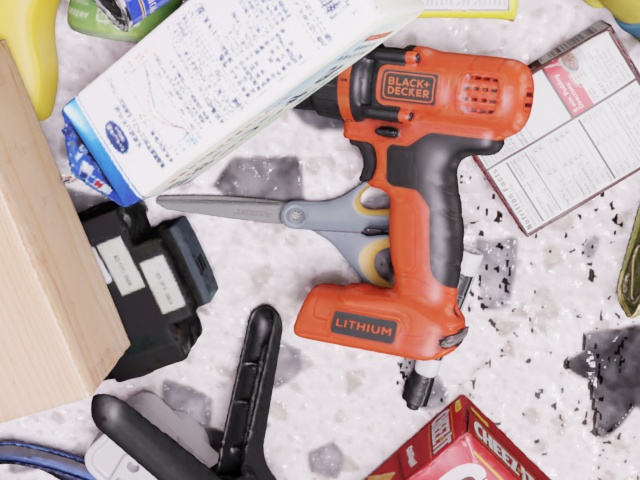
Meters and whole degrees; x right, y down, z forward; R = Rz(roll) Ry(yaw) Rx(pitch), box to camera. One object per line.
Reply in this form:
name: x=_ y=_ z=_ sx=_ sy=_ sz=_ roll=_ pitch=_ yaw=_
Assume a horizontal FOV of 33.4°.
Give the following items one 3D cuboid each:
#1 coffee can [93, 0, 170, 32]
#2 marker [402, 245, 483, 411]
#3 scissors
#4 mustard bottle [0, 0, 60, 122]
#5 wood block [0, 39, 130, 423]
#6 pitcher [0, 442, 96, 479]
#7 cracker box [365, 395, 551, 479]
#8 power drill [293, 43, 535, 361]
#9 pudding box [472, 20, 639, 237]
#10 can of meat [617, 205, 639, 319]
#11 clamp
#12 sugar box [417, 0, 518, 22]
coffee can: x=-0.074 y=-0.191 z=0.558 sx=0.140 sy=0.103 sz=0.103 roll=-37 pitch=100 yaw=-9
marker: x=0.081 y=0.061 z=0.722 sx=0.020 sy=0.020 sz=0.121 roll=18 pitch=107 yaw=1
scissors: x=-0.005 y=0.001 z=0.713 sx=0.202 sy=0.016 sz=0.096 roll=-9 pitch=99 yaw=10
mustard bottle: x=-0.202 y=-0.173 z=0.665 sx=0.096 sy=0.058 sz=0.192 roll=16 pitch=107 yaw=7
wood block: x=-0.201 y=-0.003 z=0.636 sx=0.091 sy=0.090 sz=0.206 roll=-17 pitch=104 yaw=11
pitcher: x=-0.249 y=0.229 z=0.757 sx=0.243 sy=0.149 sz=0.145 roll=19 pitch=124 yaw=4
cracker box: x=0.079 y=0.241 z=0.745 sx=0.164 sy=0.072 sz=0.214 roll=45 pitch=105 yaw=-7
power drill: x=0.030 y=-0.029 z=0.656 sx=0.185 sy=0.057 sz=0.188 roll=10 pitch=101 yaw=25
pudding box: x=0.152 y=-0.069 z=0.667 sx=0.114 sy=0.039 sz=0.090 roll=-31 pitch=99 yaw=16
can of meat: x=0.244 y=0.006 z=0.670 sx=0.084 sy=0.057 sz=0.102 roll=11 pitch=107 yaw=0
clamp: x=-0.069 y=0.161 z=0.687 sx=0.036 sy=0.164 sz=0.210 roll=-2 pitch=99 yaw=40
sugar box: x=0.033 y=-0.181 z=0.645 sx=0.176 sy=0.048 sz=0.093 roll=3 pitch=107 yaw=9
